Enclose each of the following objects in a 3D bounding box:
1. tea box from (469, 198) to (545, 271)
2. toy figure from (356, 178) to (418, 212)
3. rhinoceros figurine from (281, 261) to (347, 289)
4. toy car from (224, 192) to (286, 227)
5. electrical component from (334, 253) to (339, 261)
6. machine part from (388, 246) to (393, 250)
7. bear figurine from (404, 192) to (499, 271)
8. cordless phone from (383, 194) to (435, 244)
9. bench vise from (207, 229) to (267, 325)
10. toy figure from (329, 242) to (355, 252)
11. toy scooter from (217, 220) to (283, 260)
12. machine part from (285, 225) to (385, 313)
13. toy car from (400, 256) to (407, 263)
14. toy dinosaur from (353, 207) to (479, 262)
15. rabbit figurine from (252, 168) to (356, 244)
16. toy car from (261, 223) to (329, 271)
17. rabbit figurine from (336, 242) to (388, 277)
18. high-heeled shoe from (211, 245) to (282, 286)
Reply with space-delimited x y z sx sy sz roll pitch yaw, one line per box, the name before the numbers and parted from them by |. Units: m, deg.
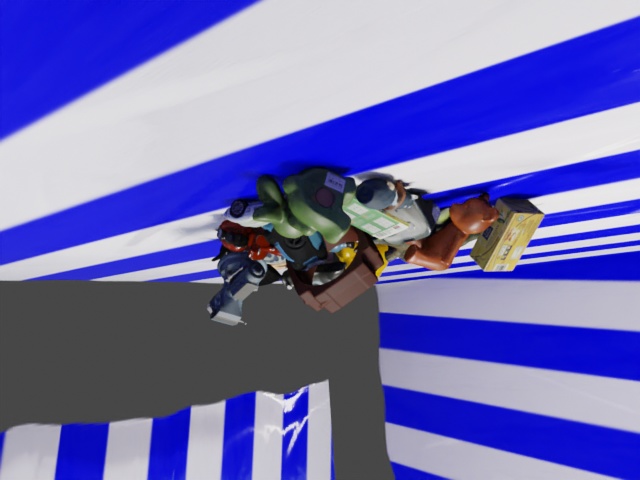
tea box | 0.437 -0.011 1.264 0.098 0.169 0.068 2 -146 -27
toy figure | 0.128 -0.085 1.012 0.064 0.057 0.154 -3 178 38
rhinoceros figurine | -0.014 0.101 1.478 0.190 0.073 0.112 -7 171 22
toy car | -0.097 -0.058 1.077 0.202 0.056 0.073 -8 170 22
electrical component | 0.066 0.052 1.649 0.134 0.115 0.058 1 174 -29
machine part | 0.246 -0.011 1.491 0.139 0.084 0.039 -11 149 -7
bear figurine | 0.280 -0.026 1.158 0.132 0.120 0.195 23 124 -15
cordless phone | 0.134 -0.061 1.122 0.184 0.088 0.147 18 161 -31
bench vise | -0.208 0.082 1.331 0.129 0.241 0.223 13 138 -21
toy figure | -0.003 -0.008 1.364 0.180 0.082 0.089 1 154 18
toy scooter | -0.160 0.002 1.211 0.184 0.075 0.135 18 -169 11
machine part | 0.032 0.050 1.228 0.201 0.202 0.087 -36 129 9
toy car | 0.258 0.016 1.608 0.053 0.089 0.202 32 -178 15
toy dinosaur | 0.316 -0.017 1.372 0.472 0.105 0.198 -10 167 -3
rabbit figurine | -0.040 -0.046 0.939 0.159 0.121 0.170 14 155 -24
toy car | -0.047 -0.017 1.179 0.109 0.161 0.103 -30 -156 19
rabbit figurine | 0.105 0.036 1.546 0.173 0.162 0.122 22 171 -29
high-heeled shoe | -0.183 0.059 1.485 0.249 0.086 0.145 17 -157 24
